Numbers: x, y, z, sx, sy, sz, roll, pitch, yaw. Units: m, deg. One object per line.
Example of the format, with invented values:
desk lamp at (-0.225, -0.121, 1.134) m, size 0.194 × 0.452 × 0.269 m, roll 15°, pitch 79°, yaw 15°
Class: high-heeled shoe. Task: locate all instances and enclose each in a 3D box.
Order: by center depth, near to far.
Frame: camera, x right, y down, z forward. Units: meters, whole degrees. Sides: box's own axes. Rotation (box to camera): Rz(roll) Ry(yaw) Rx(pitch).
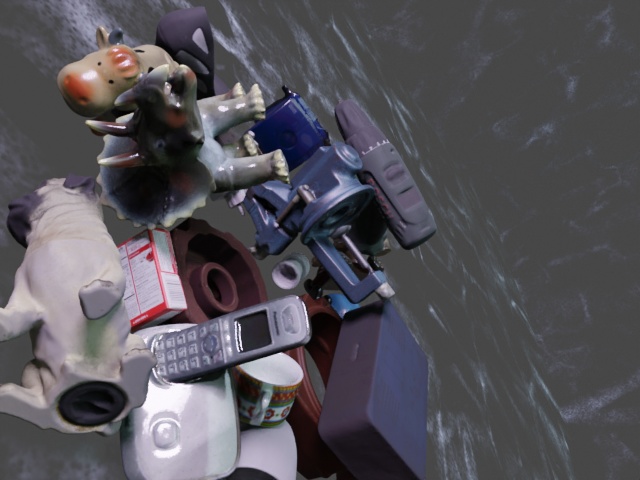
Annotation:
high-heeled shoe at (-0.154, -0.258, 0.802) m, size 0.248 × 0.145 × 0.086 m, roll 6°, pitch 61°, yaw -60°

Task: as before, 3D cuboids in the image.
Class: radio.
radio at (0.078, 0.191, 0.687) m, size 0.131 × 0.073 × 0.230 m, roll 55°, pitch 26°, yaw -18°

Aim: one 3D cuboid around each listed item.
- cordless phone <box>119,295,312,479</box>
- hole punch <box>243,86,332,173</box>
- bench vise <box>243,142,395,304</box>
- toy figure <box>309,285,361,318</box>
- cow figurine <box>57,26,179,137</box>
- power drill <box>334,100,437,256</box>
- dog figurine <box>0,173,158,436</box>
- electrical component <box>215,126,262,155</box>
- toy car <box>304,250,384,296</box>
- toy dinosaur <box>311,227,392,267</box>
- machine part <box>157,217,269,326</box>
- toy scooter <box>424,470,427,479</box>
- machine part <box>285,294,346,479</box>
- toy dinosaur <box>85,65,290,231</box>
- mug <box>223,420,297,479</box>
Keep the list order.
cordless phone at (-0.083, 0.134, 0.482) m, size 0.088 × 0.184 × 0.147 m, roll 49°, pitch 24°, yaw -58°
hole punch at (-0.061, -0.187, 0.964) m, size 0.142 × 0.116 × 0.092 m, roll 52°, pitch 34°, yaw -23°
bench vise at (0.003, -0.003, 0.728) m, size 0.241 × 0.223 × 0.129 m, roll 53°, pitch 18°, yaw 14°
toy figure at (0.044, 0.144, 0.867) m, size 0.180 × 0.089 × 0.082 m, roll 36°, pitch 30°, yaw -31°
cow figurine at (-0.221, -0.180, 0.611) m, size 0.085 × 0.127 × 0.195 m, roll 54°, pitch 23°, yaw -12°
power drill at (0.075, -0.075, 0.819) m, size 0.086 × 0.207 × 0.232 m, roll -28°, pitch 76°, yaw -26°
dog figurine at (-0.206, 0.050, 0.464) m, size 0.191 × 0.121 × 0.172 m, roll -121°, pitch -148°, yaw -56°
electrical component at (-0.135, -0.149, 0.850) m, size 0.078 × 0.045 × 0.102 m, roll 59°, pitch 24°, yaw -13°
toy car at (0.042, 0.059, 0.935) m, size 0.053 × 0.089 × 0.202 m, roll 55°, pitch 21°, yaw 23°
toy dinosaur at (0.060, -0.044, 1.060) m, size 0.471 × 0.105 × 0.198 m, roll 11°, pitch 55°, yaw -60°
machine part at (-0.129, 0.062, 0.633) m, size 0.179 × 0.056 × 0.179 m, roll 47°, pitch 27°, yaw -33°
toy scooter at (0.134, 0.384, 0.802) m, size 0.135 × 0.075 × 0.183 m, roll -121°, pitch -168°, yaw -82°
machine part at (-0.003, 0.189, 0.717) m, size 0.201 × 0.087 × 0.201 m, roll 53°, pitch 26°, yaw -19°
toy dinosaur at (-0.157, -0.103, 0.627) m, size 0.405 × 0.192 × 0.131 m, roll -155°, pitch -130°, yaw -72°
mug at (-0.073, 0.224, 0.564) m, size 0.109 × 0.081 × 0.107 m, roll 44°, pitch 17°, yaw -9°
